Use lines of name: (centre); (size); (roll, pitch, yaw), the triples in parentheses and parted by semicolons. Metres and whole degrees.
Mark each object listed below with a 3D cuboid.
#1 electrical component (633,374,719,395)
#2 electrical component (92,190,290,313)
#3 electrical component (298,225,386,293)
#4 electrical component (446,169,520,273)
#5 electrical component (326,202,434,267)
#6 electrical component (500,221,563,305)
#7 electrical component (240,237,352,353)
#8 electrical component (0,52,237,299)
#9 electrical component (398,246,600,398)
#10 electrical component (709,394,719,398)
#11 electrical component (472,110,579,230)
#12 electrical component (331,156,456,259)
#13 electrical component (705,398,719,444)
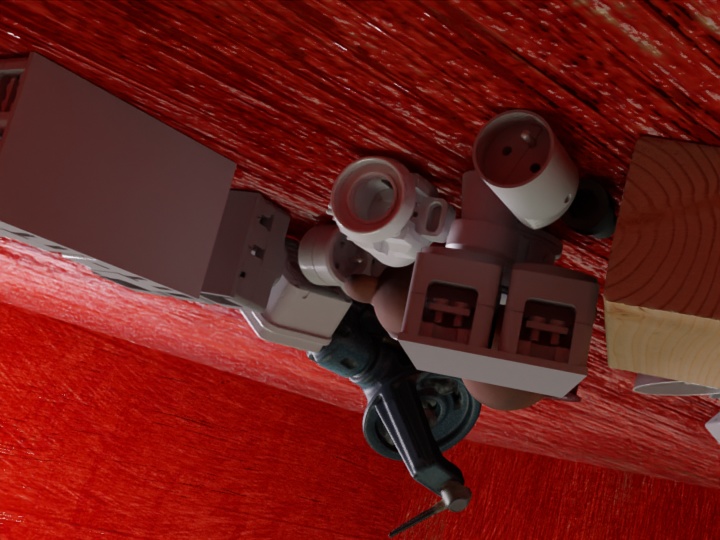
electrical component: (0.302, 0.088, 0.968); (0.099, 0.064, 0.099); (14, 169, 3)
electrical component: (-0.142, -0.021, 0.922); (0.150, 0.089, 0.062); (8, 168, 30)
electrical component: (0.000, 0.000, 0.944); (0.138, 0.052, 0.074); (22, 166, -38)
electrical component: (0.080, -0.030, 0.675); (0.045, 0.055, 0.045); (14, 170, 3)
electrical component: (0.015, -0.034, 0.773); (0.079, 0.043, 0.077); (15, 169, -4)
electrical component: (0.104, -0.006, 0.780); (0.080, 0.051, 0.080); (14, 169, 3)
electrical component: (-0.070, 0.017, 0.969); (0.078, 0.057, 0.113); (18, -159, -41)
electrical component: (-0.182, -0.058, 0.738); (0.060, 0.105, 0.186); (6, 166, 39)
electrical component: (0.088, 0.036, 0.686); (0.105, 0.060, 0.186); (10, 171, 8)
electrical component: (0.369, 0.107, 1.036); (0.055, 0.045, 0.045); (12, 169, 13)
electrical component: (0.094, -0.051, 0.582); (0.043, 0.043, 0.081); (9, 168, 27)
electrical component: (0.016, -0.041, 0.700); (0.078, 0.058, 0.057); (9, 171, 26)
electrical component: (0.382, 0.128, 1.076); (0.075, 0.083, 0.047); (52, 173, 8)
